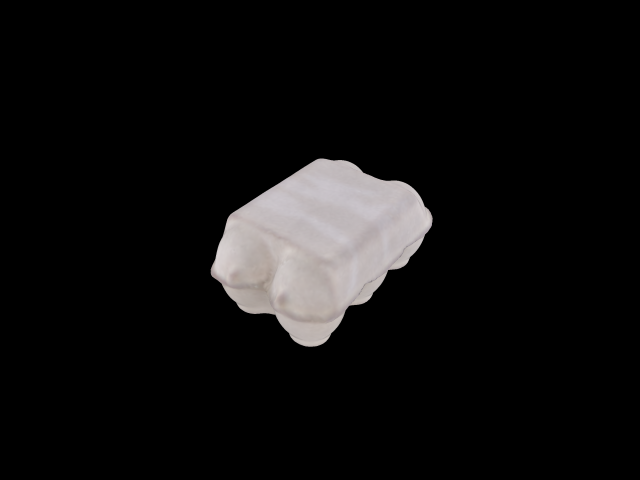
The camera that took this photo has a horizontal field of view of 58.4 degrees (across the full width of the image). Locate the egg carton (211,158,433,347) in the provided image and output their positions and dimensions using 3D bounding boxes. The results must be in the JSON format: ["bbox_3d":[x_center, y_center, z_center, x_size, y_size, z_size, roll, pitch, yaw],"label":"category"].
[{"bbox_3d":[0.004,0.001,0.400,0.107,0.069,0.151,25,45,28],"label":"egg carton"}]
